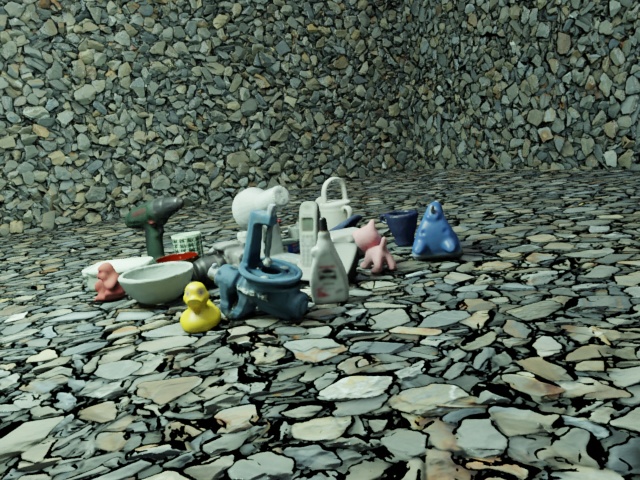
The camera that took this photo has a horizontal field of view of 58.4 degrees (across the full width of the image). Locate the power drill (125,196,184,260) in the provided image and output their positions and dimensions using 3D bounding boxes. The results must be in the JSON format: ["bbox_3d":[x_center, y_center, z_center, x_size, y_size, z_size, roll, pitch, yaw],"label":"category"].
[{"bbox_3d":[-0.459,-0.018,1.636,0.228,0.208,0.076,0,13,32],"label":"power drill"}]

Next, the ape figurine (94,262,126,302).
[{"bbox_3d":[-0.505,0.098,1.366,0.076,0.092,0.077,-11,12,-22],"label":"ape figurine"}]

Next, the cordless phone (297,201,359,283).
[{"bbox_3d":[0.012,0.005,1.293,0.147,0.185,0.094,0,13,30],"label":"cordless phone"}]

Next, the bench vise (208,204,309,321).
[{"bbox_3d":[-0.130,0.044,1.079,0.207,0.220,0.121,-5,11,11],"label":"bench vise"}]

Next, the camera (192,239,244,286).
[{"bbox_3d":[-0.249,0.056,1.407,0.137,0.101,0.142,-13,13,-32],"label":"camera"}]

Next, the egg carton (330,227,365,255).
[{"bbox_3d":[0.065,0.011,1.540,0.150,0.069,0.107,-10,11,-18],"label":"egg carton"}]

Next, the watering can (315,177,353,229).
[{"bbox_3d":[0.043,-0.100,1.799,0.172,0.194,0.101,1,13,36],"label":"watering can"}]

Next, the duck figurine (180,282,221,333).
[{"bbox_3d":[-0.232,0.121,1.095,0.077,0.086,0.104,-6,11,1],"label":"duck figurine"}]

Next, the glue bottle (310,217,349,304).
[{"bbox_3d":[0.013,0.040,1.140,0.078,0.173,0.037,-7,11,1],"label":"glue bottle"}]

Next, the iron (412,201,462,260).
[{"bbox_3d":[0.295,-0.036,1.453,0.118,0.141,0.259,-4,11,14],"label":"iron"}]

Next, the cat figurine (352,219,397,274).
[{"bbox_3d":[0.128,0.011,1.371,0.067,0.118,0.127,-11,12,-21],"label":"cat figurine"}]

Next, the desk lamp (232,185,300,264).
[{"bbox_3d":[-0.133,-0.039,1.536,0.118,0.214,0.202,-16,14,-39],"label":"desk lamp"}]

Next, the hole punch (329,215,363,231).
[{"bbox_3d":[0.067,-0.025,1.667,0.100,0.091,0.109,0,13,30],"label":"hole punch"}]

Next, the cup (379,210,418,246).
[{"bbox_3d":[0.219,-0.031,1.599,0.117,0.095,0.092,2,14,37],"label":"cup"}]

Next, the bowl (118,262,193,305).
[{"bbox_3d":[-0.365,0.104,1.298,0.167,0.075,0.167,-6,11,1],"label":"bowl"}]
